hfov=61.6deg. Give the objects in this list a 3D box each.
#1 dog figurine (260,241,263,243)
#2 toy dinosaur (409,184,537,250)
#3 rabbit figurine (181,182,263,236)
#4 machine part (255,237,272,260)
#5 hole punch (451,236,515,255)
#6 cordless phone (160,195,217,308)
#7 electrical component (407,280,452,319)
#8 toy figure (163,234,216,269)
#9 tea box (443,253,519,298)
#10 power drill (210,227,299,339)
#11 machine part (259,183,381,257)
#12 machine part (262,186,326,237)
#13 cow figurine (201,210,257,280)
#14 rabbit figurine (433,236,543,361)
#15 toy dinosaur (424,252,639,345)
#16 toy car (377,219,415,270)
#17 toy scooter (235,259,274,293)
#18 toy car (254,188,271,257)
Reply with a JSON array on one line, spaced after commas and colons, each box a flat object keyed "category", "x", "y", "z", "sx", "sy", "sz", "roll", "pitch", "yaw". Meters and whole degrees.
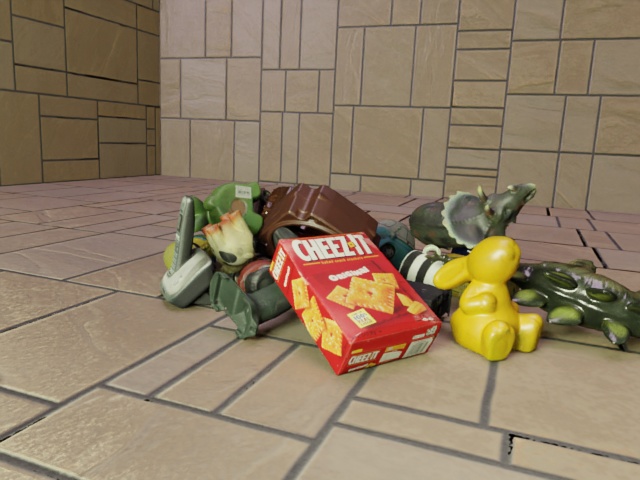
[{"category": "dog figurine", "x": -0.099, "y": -0.020, "z": 1.355, "sx": 0.172, "sy": 0.190, "sz": 0.121, "roll": 31, "pitch": 35, "yaw": -32}, {"category": "toy dinosaur", "x": 0.261, "y": -0.033, "z": 1.100, "sx": 0.192, "sy": 0.131, "sz": 0.405, "roll": 18, "pitch": -9, "yaw": -29}, {"category": "rabbit figurine", "x": -0.222, "y": -0.050, "z": 1.190, "sx": 0.159, "sy": 0.121, "sz": 0.170, "roll": -7, "pitch": -10, "yaw": -32}, {"category": "machine part", "x": -0.092, "y": 0.037, "z": 1.176, "sx": 0.138, "sy": 0.039, "sz": 0.084, "roll": 28, "pitch": 7, "yaw": -30}, {"category": "hole punch", "x": 0.362, "y": 0.029, "z": 1.205, "sx": 0.116, "sy": 0.142, "sz": 0.092, "roll": 12, "pitch": 13, "yaw": -12}, {"category": "cordless phone", "x": -0.231, "y": 0.017, "z": 0.960, "sx": 0.089, "sy": 0.184, "sz": 0.147, "roll": 3, "pitch": 10, "yaw": -23}, {"category": "electrical component", "x": 0.148, "y": 0.109, "z": 0.905, "sx": 0.115, "sy": 0.058, "sz": 0.134, "roll": 7, "pitch": 11, "yaw": 30}, {"category": "toy figure", "x": -0.270, "y": 0.032, "z": 1.147, "sx": 0.089, "sy": 0.082, "sz": 0.180, "roll": 6, "pitch": 12, "yaw": 3}, {"category": "tea box", "x": 0.303, "y": 0.077, "z": 1.083, "sx": 0.098, "sy": 0.068, "sz": 0.170, "roll": -5, "pitch": 12, "yaw": -39}, {"category": "power drill", "x": -0.071, "y": 0.069, "z": 0.865, "sx": 0.207, "sy": 0.086, "sz": 0.232, "roll": -10, "pitch": 43, "yaw": -43}, {"category": "machine part", "x": -0.002, "y": -0.003, "z": 1.043, "sx": 0.201, "sy": 0.087, "sz": 0.201, "roll": 33, "pitch": -36, "yaw": -17}, {"category": "machine part", "x": -0.038, "y": -0.037, "z": 1.149, "sx": 0.180, "sy": 0.179, "sz": 0.056, "roll": 8, "pitch": 56, "yaw": 26}, {"category": "cow figurine", "x": -0.169, "y": 0.015, "z": 1.038, "sx": 0.085, "sy": 0.127, "sz": 0.195, "roll": -31, "pitch": 8, "yaw": -17}, {"category": "rabbit figurine", "x": 0.258, "y": 0.074, "z": 0.813, "sx": 0.122, "sy": 0.173, "sz": 0.162, "roll": -6, "pitch": 18, "yaw": -24}, {"category": "toy dinosaur", "x": 0.410, "y": 0.085, "z": 0.879, "sx": 0.472, "sy": 0.105, "sz": 0.198, "roll": 14, "pitch": 7, "yaw": 36}, {"category": "toy car", "x": 0.163, "y": 0.008, "z": 1.217, "sx": 0.161, "sy": 0.103, "sz": 0.109, "roll": 29, "pitch": -6, "yaw": -30}, {"category": "toy scooter", "x": -0.089, "y": 0.069, "z": 1.014, "sx": 0.184, "sy": 0.075, "sz": 0.135, "roll": -4, "pitch": 9, "yaw": -38}, {"category": "toy car", "x": -0.169, "y": -0.037, "z": 1.271, "sx": 0.089, "sy": 0.202, "sz": 0.053, "roll": -12, "pitch": -31, "yaw": 39}]
